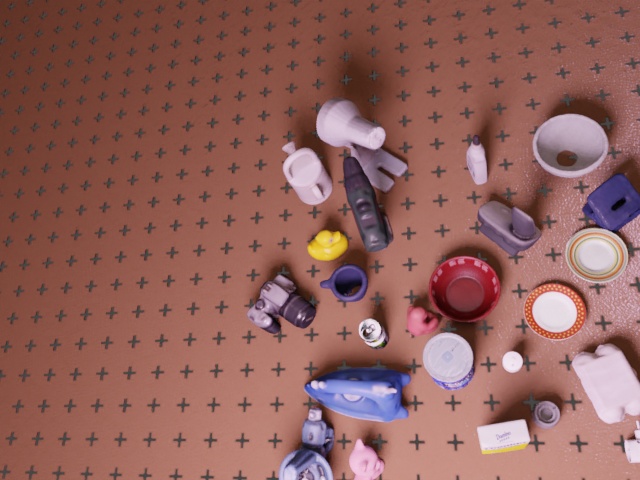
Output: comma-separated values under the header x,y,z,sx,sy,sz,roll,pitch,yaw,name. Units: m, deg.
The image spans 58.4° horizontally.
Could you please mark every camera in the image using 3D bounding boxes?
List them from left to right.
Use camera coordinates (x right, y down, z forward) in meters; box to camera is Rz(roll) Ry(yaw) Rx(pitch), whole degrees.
x,y,z,sx,sy,sz,roll,pitch,yaw,name
-0.090,0.170,1.412,0.136,0.101,0.143,32,80,25,camera

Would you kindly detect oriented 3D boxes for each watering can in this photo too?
x,y,z,sx,sy,sz,roll,pitch,yaw,name
-0.044,-0.180,1.487,0.172,0.194,0.101,35,82,25,watering can

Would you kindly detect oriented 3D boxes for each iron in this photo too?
x,y,z,sx,sy,sz,roll,pitch,yaw,name
0.067,0.335,1.278,0.257,0.142,0.118,0,69,16,iron

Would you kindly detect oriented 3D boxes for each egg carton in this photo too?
x,y,z,sx,sy,sz,roll,pitch,yaw,name
0.597,0.294,1.180,0.107,0.069,0.150,-24,64,6,egg carton

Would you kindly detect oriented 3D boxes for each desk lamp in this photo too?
x,y,z,sx,sy,sz,roll,pitch,yaw,name
0.107,-0.249,1.459,0.202,0.214,0.118,35,82,25,desk lamp

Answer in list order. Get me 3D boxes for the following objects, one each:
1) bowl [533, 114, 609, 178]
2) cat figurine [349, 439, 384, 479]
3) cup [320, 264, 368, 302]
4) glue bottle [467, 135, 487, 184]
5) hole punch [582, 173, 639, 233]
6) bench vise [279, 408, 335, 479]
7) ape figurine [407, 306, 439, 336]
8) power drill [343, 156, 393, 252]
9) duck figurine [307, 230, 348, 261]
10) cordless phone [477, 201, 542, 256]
x,y,z,sx,sy,sz,roll,pitch,yaw,name
0.598,-0.215,1.380,0.167,0.075,0.167,-6,68,14,bowl
0.091,0.496,1.221,0.067,0.118,0.128,12,73,21,cat figurine
0.065,0.116,1.392,0.117,0.095,0.091,-6,68,14,cup
0.379,-0.204,1.384,0.037,0.173,0.078,-18,65,9,glue bottle
0.669,-0.082,1.297,0.108,0.091,0.101,-38,64,-1,hole punch
-0.041,0.466,1.214,0.121,0.220,0.207,-15,66,10,bench vise
0.230,0.180,1.320,0.076,0.092,0.077,-39,64,-1,ape figurine
0.116,-0.065,1.386,0.075,0.209,0.229,-20,65,8,power drill
0.013,0.005,1.456,0.104,0.086,0.077,-15,65,10,duck figurine
0.430,-0.053,1.303,0.147,0.185,0.094,38,83,26,cordless phone
